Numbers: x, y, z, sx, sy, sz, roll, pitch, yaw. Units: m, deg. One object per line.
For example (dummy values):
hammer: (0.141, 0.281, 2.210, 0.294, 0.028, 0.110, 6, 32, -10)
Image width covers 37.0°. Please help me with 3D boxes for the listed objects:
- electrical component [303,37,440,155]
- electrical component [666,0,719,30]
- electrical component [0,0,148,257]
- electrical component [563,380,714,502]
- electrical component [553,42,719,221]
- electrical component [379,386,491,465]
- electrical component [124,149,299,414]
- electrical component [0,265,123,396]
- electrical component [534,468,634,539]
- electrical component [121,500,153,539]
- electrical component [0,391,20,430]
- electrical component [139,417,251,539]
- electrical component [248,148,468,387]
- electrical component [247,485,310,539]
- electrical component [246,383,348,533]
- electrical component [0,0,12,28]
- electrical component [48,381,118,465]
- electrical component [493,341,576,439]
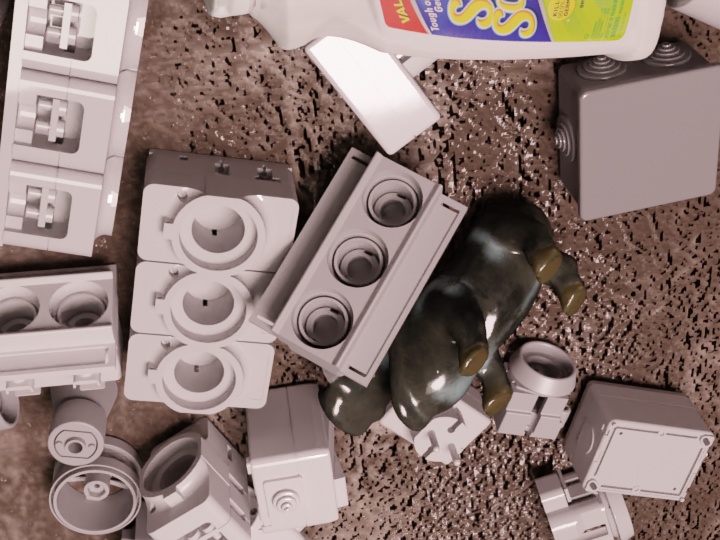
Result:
electrical component: (0.020, -0.126, 0.621, 0.076, 0.047, 0.083, -36, 118, 10)
electrical component: (0.204, -0.185, 0.585, 0.060, 0.108, 0.108, 14, 116, -9)
electrical component: (-0.156, -0.094, 0.586, 0.062, 0.089, 0.150, 9, 117, -13)
electrical component: (0.204, 0.121, 0.776, 0.096, 0.061, 0.061, 9, 117, -13)
electrical component: (0.169, -0.087, 0.660, 0.100, 0.048, 0.099, -12, 125, -5)
electrical component: (0.052, 0.104, 0.734, 0.066, 0.076, 0.047, 35, 108, -24)
electrical component: (-0.095, 0.010, 0.668, 0.089, 0.061, 0.150, 6, 117, -12)
electrical component: (-0.211, 0.042, 0.666, 0.121, 0.078, 0.063, -5, 141, -6)
electrical component: (0.169, 0.182, 0.807, 0.057, 0.058, 0.078, -19, 120, 5)
electrical component: (-0.146, 0.216, 0.780, 0.056, 0.050, 0.089, 4, 118, -12)
electrical component: (-0.252, 0.088, 0.700, 0.046, 0.040, 0.040, -13, 120, 4)
electrical component: (-0.111, 0.148, 0.726, 0.050, 0.089, 0.055, -32, 118, 9)
electrical component: (0.000, 0.000, 0.643, 0.079, 0.063, 0.121, 28, 79, 9)
electrical component: (-0.058, 0.178, 0.774, 0.079, 0.043, 0.077, -45, 134, -8)
electrical component: (-0.043, 0.128, 0.721, 0.061, 0.096, 0.061, -9, 119, -4)
electrical component: (-0.245, -0.085, 0.568, 0.060, 0.105, 0.186, 24, 113, -20)
electrical component: (-0.182, 0.095, 0.700, 0.044, 0.065, 0.044, -4, 119, -7)
electrical component: (0.122, 0.084, 0.753, 0.066, 0.048, 0.055, 9, 124, -13)
